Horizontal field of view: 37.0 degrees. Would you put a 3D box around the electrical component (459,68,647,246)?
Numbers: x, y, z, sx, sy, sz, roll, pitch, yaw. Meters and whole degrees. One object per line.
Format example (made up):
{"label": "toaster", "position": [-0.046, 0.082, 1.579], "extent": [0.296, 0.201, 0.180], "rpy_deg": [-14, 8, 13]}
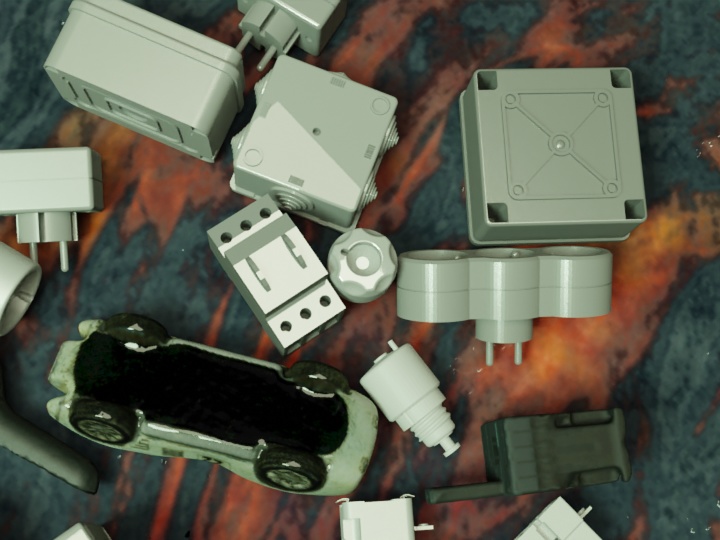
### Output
{"label": "electrical component", "position": [0.126, -0.074, 0.710], "extent": [0.109, 0.056, 0.108], "rpy_deg": [-2, 78, -5]}

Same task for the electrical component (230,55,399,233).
{"label": "electrical component", "position": [-0.029, -0.083, 0.703], "extent": [0.100, 0.048, 0.099], "rpy_deg": [21, 76, 0]}

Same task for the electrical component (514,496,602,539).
{"label": "electrical component", "position": [0.125, 0.176, 0.661], "extent": [0.066, 0.048, 0.055], "rpy_deg": [-42, 76, -12]}

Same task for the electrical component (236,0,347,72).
{"label": "electrical component", "position": [-0.055, -0.168, 0.720], "extent": [0.066, 0.047, 0.076], "rpy_deg": [32, 77, 3]}

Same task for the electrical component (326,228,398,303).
{"label": "electrical component", "position": [0.000, 0.000, 0.680], "extent": [0.043, 0.062, 0.043], "rpy_deg": [1, 77, -5]}

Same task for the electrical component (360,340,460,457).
{"label": "electrical component", "position": [0.034, 0.082, 0.676], "extent": [0.040, 0.040, 0.078], "rpy_deg": [-37, 83, -12]}

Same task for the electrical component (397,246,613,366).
{"label": "electrical component", "position": [0.093, 0.025, 0.688], "extent": [0.138, 0.052, 0.073], "rpy_deg": [-2, 99, -5]}

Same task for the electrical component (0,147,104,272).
{"label": "electrical component", "position": [-0.198, -0.036, 0.679], "extent": [0.066, 0.047, 0.076], "rpy_deg": [-3, 92, -6]}

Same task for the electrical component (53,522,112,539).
{"label": "electrical component", "position": [-0.143, 0.200, 0.599], "extent": [0.056, 0.108, 0.108], "rpy_deg": [-34, 82, -14]}

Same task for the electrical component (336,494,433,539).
{"label": "electrical component", "position": [0.011, 0.170, 0.654], "extent": [0.081, 0.042, 0.063], "rpy_deg": [-3, 74, -6]}

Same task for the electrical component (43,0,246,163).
{"label": "electrical component", "position": [-0.134, -0.123, 0.688], "extent": [0.113, 0.078, 0.057], "rpy_deg": [23, 79, 0]}

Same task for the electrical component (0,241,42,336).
{"label": "electrical component", "position": [-0.227, 0.008, 0.654], "extent": [0.047, 0.055, 0.055], "rpy_deg": [27, 77, 1]}
